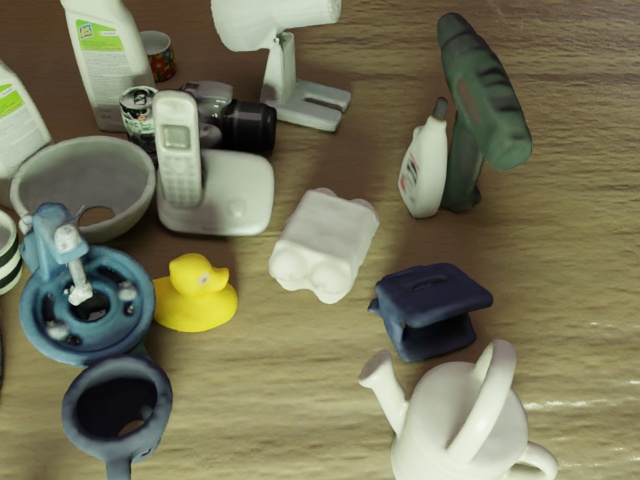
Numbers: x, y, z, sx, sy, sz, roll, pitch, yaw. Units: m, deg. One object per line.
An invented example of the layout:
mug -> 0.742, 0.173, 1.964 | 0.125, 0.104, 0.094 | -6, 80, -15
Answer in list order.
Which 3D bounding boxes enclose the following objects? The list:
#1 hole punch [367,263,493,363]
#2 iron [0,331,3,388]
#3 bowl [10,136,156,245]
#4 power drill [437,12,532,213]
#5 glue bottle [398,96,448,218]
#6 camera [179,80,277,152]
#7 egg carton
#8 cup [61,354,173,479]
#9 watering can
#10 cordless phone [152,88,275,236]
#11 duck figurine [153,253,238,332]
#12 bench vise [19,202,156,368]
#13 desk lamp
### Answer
hole punch -> 0.119, 0.067, 0.636 | 0.109, 0.091, 0.101 | -14, 52, -16
iron -> -0.370, 0.134, 0.500 | 0.118, 0.141, 0.258 | 4, 49, -1
bowl -> -0.283, -0.050, 0.710 | 0.167, 0.075, 0.167 | 3, 49, -3
power drill -> 0.189, -0.151, 0.753 | 0.076, 0.208, 0.229 | -10, 51, -13
glue bottle -> 0.139, -0.111, 0.736 | 0.037, 0.173, 0.078 | -12, 51, -15
camera -> -0.132, -0.159, 0.801 | 0.137, 0.101, 0.143 | 5, 49, -1
egg carton -> 0.006, 0.002, 0.695 | 0.107, 0.069, 0.150 | 18, 50, 10
cup -> -0.173, 0.175, 0.514 | 0.092, 0.095, 0.117 | -9, 51, -12
watering can -> 0.117, 0.155, 0.492 | 0.173, 0.194, 0.101 | 7, 49, 1
cordless phone -> -0.128, -0.092, 0.688 | 0.147, 0.185, 0.094 | 1, 49, -4
duck figurine -> -0.145, 0.049, 0.630 | 0.104, 0.086, 0.077 | 2, 49, -4
bench vise -> -0.250, 0.033, 0.546 | 0.207, 0.220, 0.122 | 27, 52, 17
desk lamp -> -0.050, -0.293, 0.849 | 0.203, 0.213, 0.118 | 15, 50, 8
